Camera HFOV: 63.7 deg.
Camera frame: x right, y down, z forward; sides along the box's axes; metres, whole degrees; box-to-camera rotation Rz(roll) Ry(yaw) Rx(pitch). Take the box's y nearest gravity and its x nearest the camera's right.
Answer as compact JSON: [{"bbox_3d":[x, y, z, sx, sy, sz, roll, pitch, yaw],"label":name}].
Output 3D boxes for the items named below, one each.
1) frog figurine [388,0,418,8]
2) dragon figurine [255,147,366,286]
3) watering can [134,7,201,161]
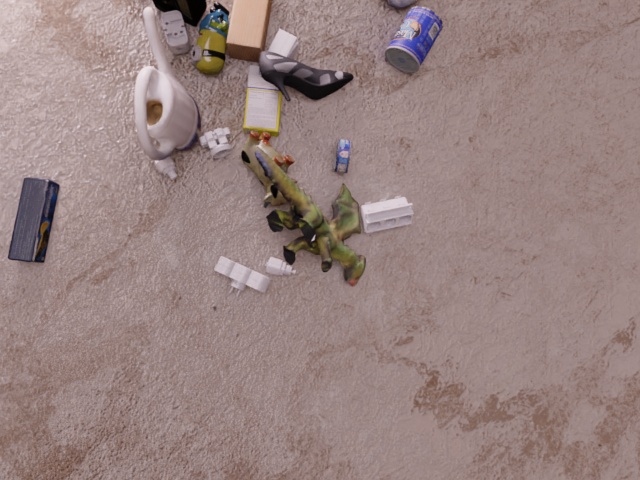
[{"bbox_3d":[0.229,-0.702,1.373,0.137,0.158,0.123,-9,86,-6],"label":"frog figurine"},{"bbox_3d":[0.004,-0.063,1.261,0.246,0.121,0.408,-29,100,-47],"label":"dragon figurine"},{"bbox_3d":[-0.370,-0.353,1.237,0.104,0.223,0.350,-2,82,12],"label":"watering can"}]
